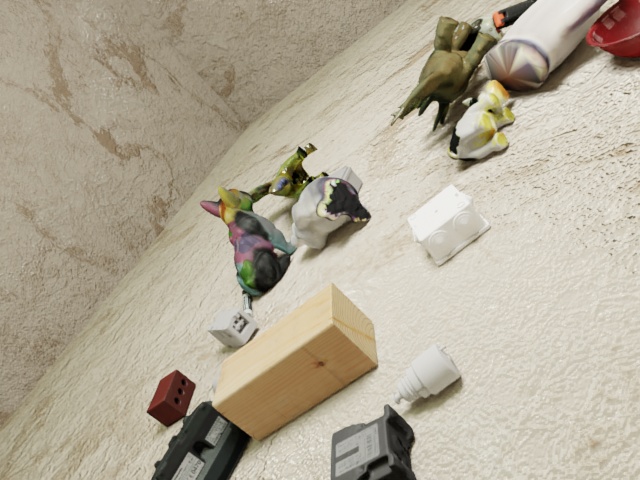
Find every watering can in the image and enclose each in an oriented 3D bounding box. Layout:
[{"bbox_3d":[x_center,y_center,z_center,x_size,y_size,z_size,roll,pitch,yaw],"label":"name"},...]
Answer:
[{"bbox_3d":[0.386,-0.358,0.927,0.225,0.103,0.348,-46,7,-3],"label":"watering can"}]

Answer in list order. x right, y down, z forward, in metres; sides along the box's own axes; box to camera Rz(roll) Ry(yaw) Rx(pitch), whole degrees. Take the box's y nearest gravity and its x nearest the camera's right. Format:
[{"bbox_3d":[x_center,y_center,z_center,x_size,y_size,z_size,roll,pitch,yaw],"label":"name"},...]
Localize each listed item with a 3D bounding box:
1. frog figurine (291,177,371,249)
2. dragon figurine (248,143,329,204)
[{"bbox_3d":[0.003,-0.051,1.018,0.138,0.123,0.157,-17,-9,-36],"label":"frog figurine"},{"bbox_3d":[-0.113,-0.128,1.293,0.240,0.122,0.415,-28,5,26],"label":"dragon figurine"}]
